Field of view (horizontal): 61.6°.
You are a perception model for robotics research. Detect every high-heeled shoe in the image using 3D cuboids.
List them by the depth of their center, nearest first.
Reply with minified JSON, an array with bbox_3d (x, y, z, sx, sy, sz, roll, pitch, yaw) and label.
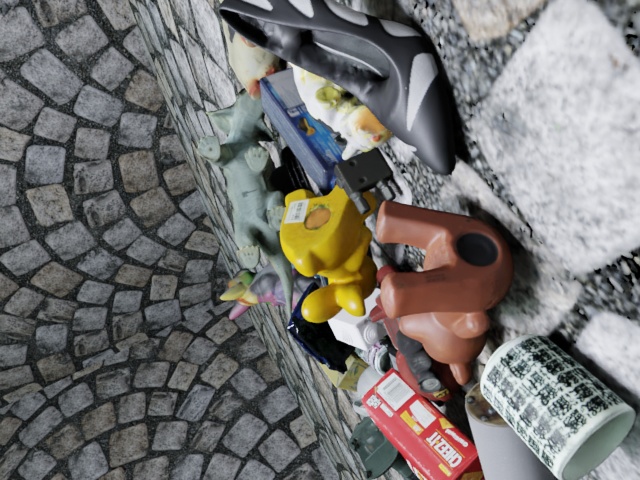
[{"bbox_3d":[0.015,-0.149,0.487,0.249,0.145,0.086,64,166,12],"label":"high-heeled shoe"}]

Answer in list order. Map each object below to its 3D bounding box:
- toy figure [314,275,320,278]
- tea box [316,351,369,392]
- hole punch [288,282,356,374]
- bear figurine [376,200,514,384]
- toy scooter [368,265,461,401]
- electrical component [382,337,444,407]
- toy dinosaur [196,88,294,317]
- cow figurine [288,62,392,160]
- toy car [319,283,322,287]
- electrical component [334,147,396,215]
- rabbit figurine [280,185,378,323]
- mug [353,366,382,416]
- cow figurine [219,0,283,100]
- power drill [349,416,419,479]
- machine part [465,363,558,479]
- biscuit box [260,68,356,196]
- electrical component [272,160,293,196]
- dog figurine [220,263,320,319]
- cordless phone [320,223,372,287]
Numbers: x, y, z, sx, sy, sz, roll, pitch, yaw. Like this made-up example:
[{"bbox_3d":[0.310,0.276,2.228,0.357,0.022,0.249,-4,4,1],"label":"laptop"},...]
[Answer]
[{"bbox_3d":[-0.028,0.017,1.084,0.154,0.058,0.064,60,-157,12],"label":"toy figure"},{"bbox_3d":[0.044,0.215,1.036,0.098,0.068,0.170,24,-169,-32],"label":"tea box"},{"bbox_3d":[0.009,0.143,0.920,0.142,0.116,0.092,49,161,-23],"label":"hole punch"},{"bbox_3d":[0.114,0.061,0.538,0.195,0.132,0.120,95,177,-55],"label":"bear figurine"},{"bbox_3d":[0.110,0.111,0.651,0.184,0.075,0.135,65,-166,15],"label":"toy scooter"},{"bbox_3d":[0.142,0.200,0.801,0.075,0.048,0.119,28,139,67],"label":"electrical component"},{"bbox_3d":[-0.110,-0.082,0.923,0.192,0.131,0.404,-81,-18,-74],"label":"toy dinosaur"},{"bbox_3d":[0.026,-0.145,0.606,0.167,0.068,0.098,60,170,32],"label":"cow figurine"},{"bbox_3d":[0.028,0.092,1.008,0.089,0.053,0.202,37,158,17],"label":"toy car"},{"bbox_3d":[0.049,-0.079,0.641,0.094,0.063,0.021,62,165,14],"label":"electrical component"},{"bbox_3d":[0.032,0.029,0.700,0.173,0.122,0.162,53,-149,-47],"label":"rabbit figurine"},{"bbox_3d":[0.113,0.257,0.894,0.107,0.109,0.080,-10,97,62],"label":"mug"},{"bbox_3d":[-0.105,-0.315,0.771,0.127,0.085,0.194,49,160,28],"label":"cow figurine"},{"bbox_3d":[0.155,0.394,0.914,0.207,0.086,0.232,35,-170,-31],"label":"power drill"},{"bbox_3d":[0.209,0.232,0.565,0.079,0.079,0.243,30,142,65],"label":"machine part"},{"bbox_3d":[-0.015,-0.152,0.753,0.203,0.059,0.062,58,162,27],"label":"biscuit box"},{"bbox_3d":[-0.096,-0.087,1.029,0.134,0.115,0.058,64,163,-4],"label":"electrical component"},{"bbox_3d":[-0.100,0.115,1.167,0.192,0.219,0.108,53,164,41],"label":"dog figurine"},{"bbox_3d":[-0.002,-0.003,0.869,0.184,0.089,0.146,39,151,52],"label":"cordless phone"}]
